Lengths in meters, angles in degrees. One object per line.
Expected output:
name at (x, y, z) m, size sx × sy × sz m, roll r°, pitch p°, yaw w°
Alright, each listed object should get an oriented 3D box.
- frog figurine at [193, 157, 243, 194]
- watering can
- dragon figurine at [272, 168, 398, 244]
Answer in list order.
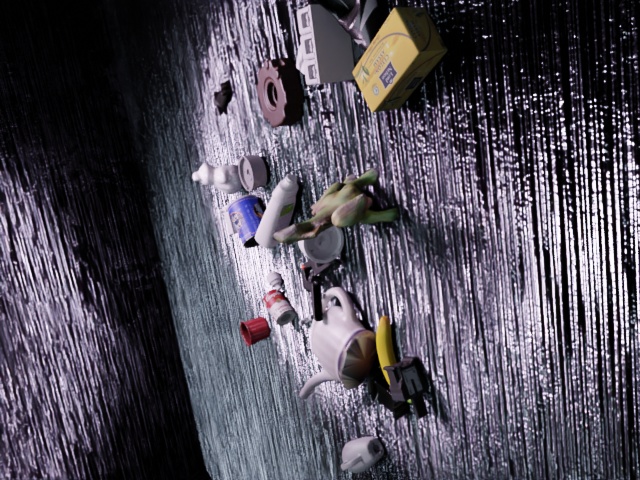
frog figurine at (-0.335, -0.204, 1.710) m, size 0.137 × 0.161 × 0.122 m, roll -3°, pitch 103°, yaw 61°
watering can at (0.038, 0.297, 1.306) m, size 0.227 × 0.104 × 0.344 m, roll 31°, pitch 113°, yaw 54°
dragon figurine at (0.003, -0.055, 1.091) m, size 0.408 × 0.245 × 0.122 m, roll -11°, pitch 100°, yaw 60°
